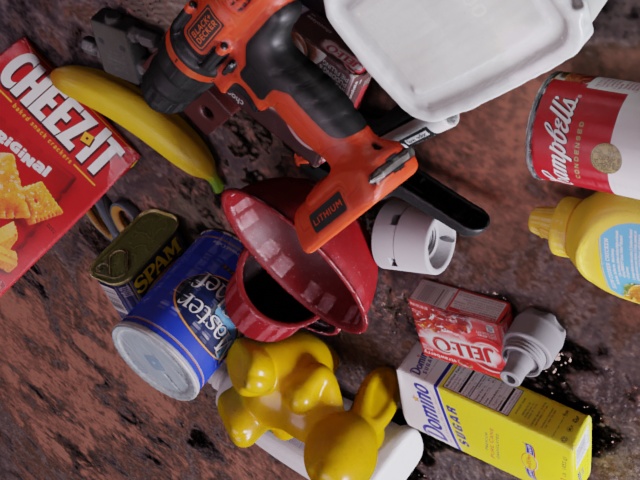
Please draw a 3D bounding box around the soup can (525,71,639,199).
[{"bbox_3d":[0.182,-0.059,0.630,0.102,0.068,0.068,16,142,33],"label":"soup can"}]

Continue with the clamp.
[{"bbox_3d":[0.046,-0.071,0.791,0.172,0.039,0.120,15,125,37],"label":"clamp"}]

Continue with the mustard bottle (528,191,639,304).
[{"bbox_3d":[0.223,0.006,0.679,0.192,0.058,0.096,15,147,34],"label":"mustard bottle"}]

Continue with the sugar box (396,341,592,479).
[{"bbox_3d":[0.156,0.164,0.965,0.176,0.048,0.093,19,143,28],"label":"sugar box"}]

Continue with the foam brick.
[{"bbox_3d":[-0.090,-0.132,0.842,0.078,0.051,0.053,47,149,-12],"label":"foam brick"}]

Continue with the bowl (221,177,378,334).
[{"bbox_3d":[-0.006,0.001,0.872,0.162,0.055,0.162,39,162,15],"label":"bowl"}]

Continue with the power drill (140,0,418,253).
[{"bbox_3d":[-0.035,-0.085,0.731,0.187,0.057,0.185,52,142,-1],"label":"power drill"}]

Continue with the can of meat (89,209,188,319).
[{"bbox_3d":[-0.176,0.034,1.099,0.058,0.102,0.084,18,145,35],"label":"can of meat"}]

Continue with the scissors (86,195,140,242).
[{"bbox_3d":[-0.198,0.020,1.186,0.096,0.016,0.201,2,133,46],"label":"scissors"}]

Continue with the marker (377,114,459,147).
[{"bbox_3d":[0.049,-0.068,0.744,0.020,0.020,0.121,49,142,-15],"label":"marker"}]

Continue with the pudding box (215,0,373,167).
[{"bbox_3d":[-0.021,-0.121,0.767,0.113,0.039,0.090,41,136,16],"label":"pudding box"}]

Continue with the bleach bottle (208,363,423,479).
[{"bbox_3d":[-0.018,0.194,1.157,0.251,0.102,0.068,27,154,32],"label":"bleach bottle"}]

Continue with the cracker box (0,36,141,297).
[{"bbox_3d":[-0.297,-0.063,0.994,0.164,0.213,0.072,47,147,-12],"label":"cracker box"}]

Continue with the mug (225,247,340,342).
[{"bbox_3d":[-0.031,0.052,0.985,0.117,0.093,0.082,29,155,-6],"label":"mug"}]

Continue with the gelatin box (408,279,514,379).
[{"bbox_3d":[0.124,0.077,0.902,0.089,0.030,0.073,16,142,35],"label":"gelatin box"}]

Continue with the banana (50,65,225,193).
[{"bbox_3d":[-0.168,-0.110,0.968,0.198,0.037,0.070,36,148,6],"label":"banana"}]

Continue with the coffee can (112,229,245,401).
[{"bbox_3d":[-0.121,0.072,1.050,0.103,0.140,0.103,28,147,20],"label":"coffee can"}]
